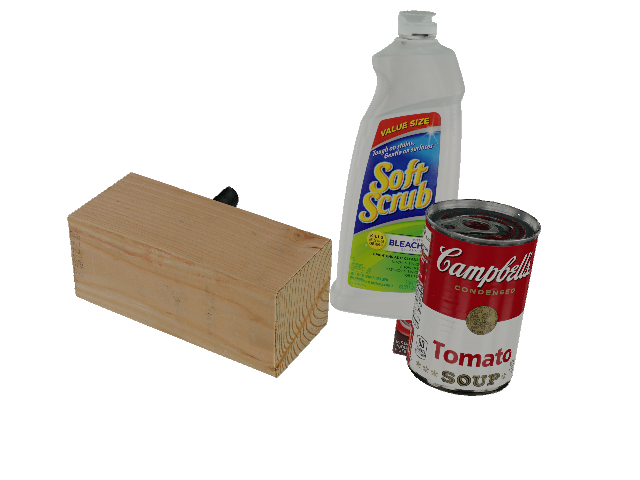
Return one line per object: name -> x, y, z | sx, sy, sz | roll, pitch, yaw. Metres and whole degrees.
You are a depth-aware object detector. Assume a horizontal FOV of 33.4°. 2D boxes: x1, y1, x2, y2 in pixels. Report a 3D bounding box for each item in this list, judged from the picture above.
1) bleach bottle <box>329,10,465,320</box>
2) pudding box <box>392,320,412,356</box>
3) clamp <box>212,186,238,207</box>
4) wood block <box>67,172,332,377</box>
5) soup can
bleach bottle -> 0.064, -0.062, 0.885 | 0.103, 0.251, 0.068 | 7, 19, 13
pudding box -> 0.137, 0.083, 1.126 | 0.113, 0.090, 0.039 | 10, 22, 11
clamp -> -0.137, -0.009, 1.130 | 0.120, 0.039, 0.171 | -12, 38, -7
wood block -> -0.102, 0.025, 0.906 | 0.206, 0.090, 0.090 | 19, 37, 23
soup can -> 0.090, 0.034, 0.646 | 0.068, 0.102, 0.068 | 5, 22, -2
